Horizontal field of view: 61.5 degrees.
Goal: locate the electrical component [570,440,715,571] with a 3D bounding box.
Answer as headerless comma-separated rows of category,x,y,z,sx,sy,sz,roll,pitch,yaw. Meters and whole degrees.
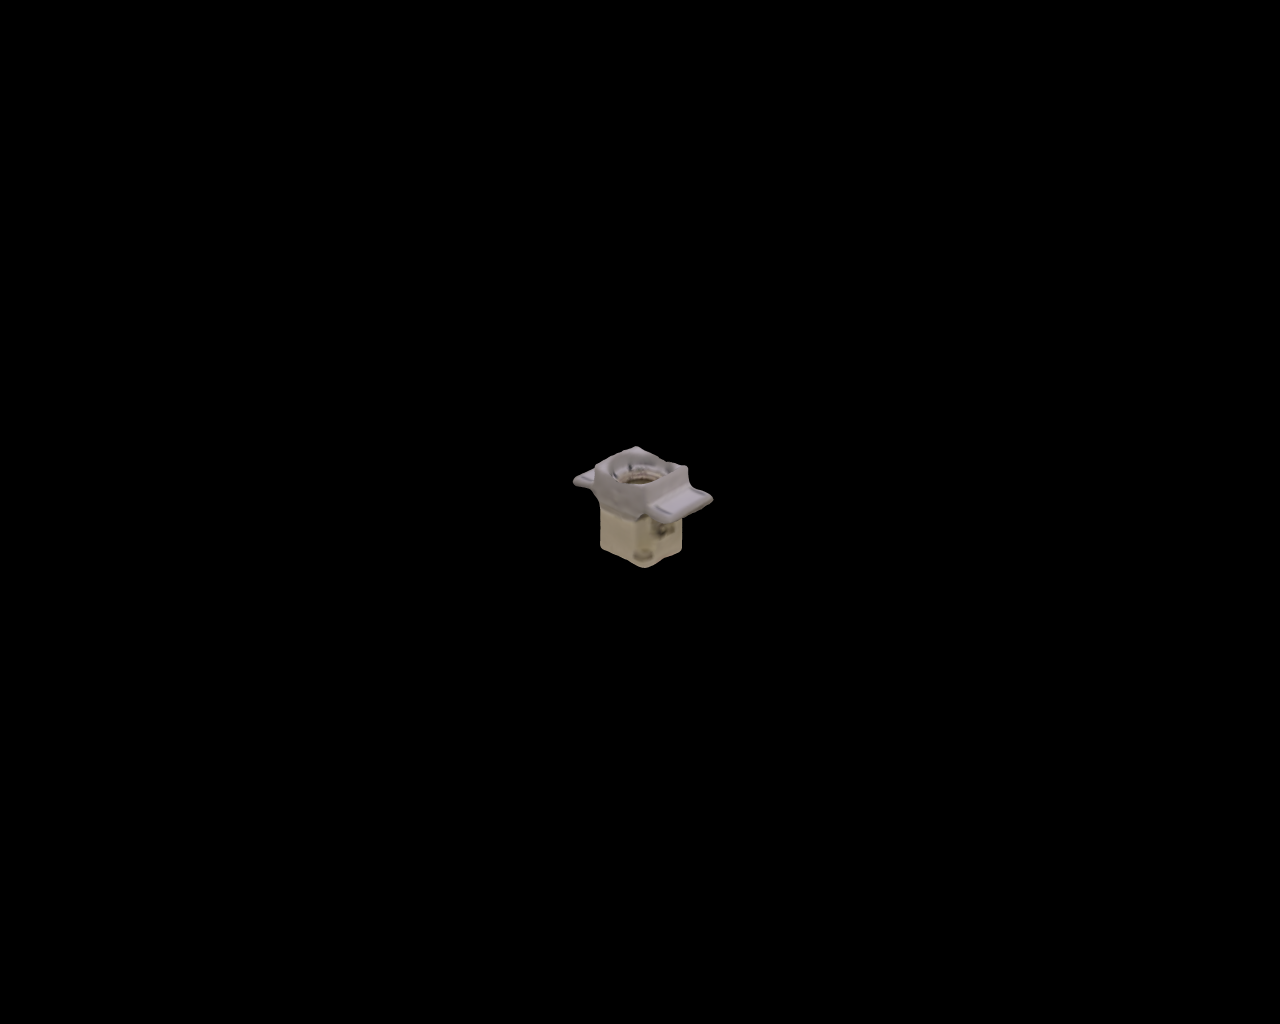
electrical component,0.001,-0.003,0.650,0.081,0.063,0.042,25,37,38
